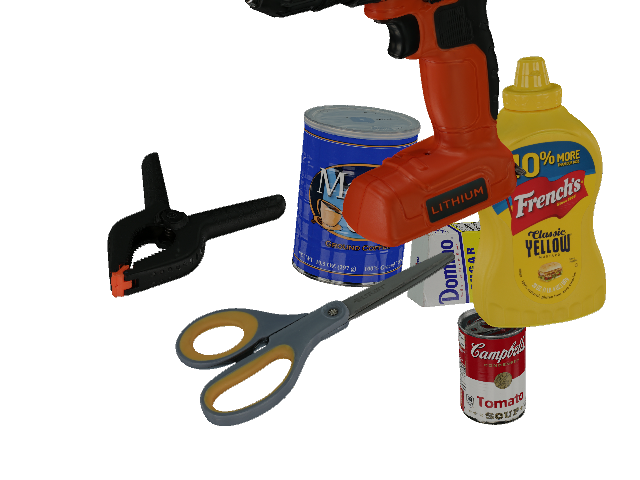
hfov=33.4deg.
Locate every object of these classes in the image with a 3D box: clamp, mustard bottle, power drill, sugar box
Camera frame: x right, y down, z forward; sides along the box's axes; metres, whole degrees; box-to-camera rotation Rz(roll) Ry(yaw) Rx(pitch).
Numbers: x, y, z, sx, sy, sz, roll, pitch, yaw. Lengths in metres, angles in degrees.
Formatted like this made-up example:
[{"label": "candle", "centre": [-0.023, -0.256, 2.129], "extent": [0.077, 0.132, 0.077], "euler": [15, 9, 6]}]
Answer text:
[{"label": "clamp", "centre": [-0.154, -0.017, 1.058], "extent": [0.165, 0.036, 0.209], "euler": [23, 40, 21]}, {"label": "mustard bottle", "centre": [0.155, -0.036, 0.770], "extent": [0.096, 0.191, 0.058], "euler": [-8, 18, -5]}, {"label": "power drill", "centre": [0.045, -0.093, 0.573], "extent": [0.184, 0.188, 0.057], "euler": [-21, 36, -24]}, {"label": "sugar box", "centre": [0.194, 0.025, 1.277], "extent": [0.176, 0.093, 0.048], "euler": [-6, 20, -23]}]

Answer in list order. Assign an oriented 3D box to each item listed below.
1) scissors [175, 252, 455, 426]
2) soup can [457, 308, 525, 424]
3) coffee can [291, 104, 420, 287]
[{"label": "scissors", "centre": [-0.011, 0.046, 0.703], "extent": [0.096, 0.016, 0.201], "euler": [30, 55, 33]}, {"label": "soup can", "centre": [0.174, 0.126, 1.082], "extent": [0.068, 0.102, 0.068], "euler": [-4, 22, 1]}, {"label": "coffee can", "centre": [0.031, -0.042, 0.956], "extent": [0.103, 0.140, 0.103], "euler": [5, 19, -2]}]
